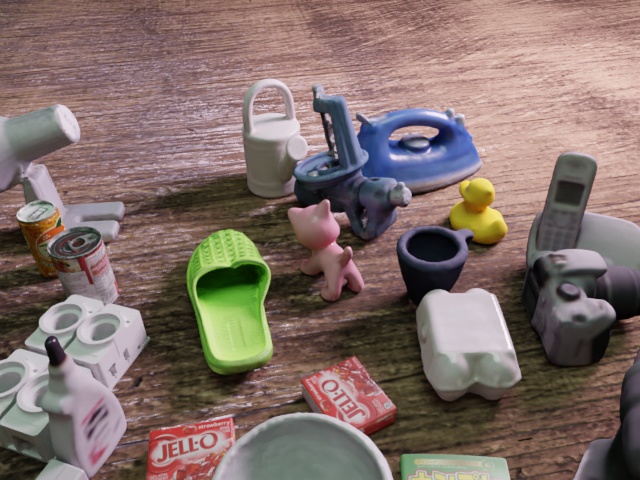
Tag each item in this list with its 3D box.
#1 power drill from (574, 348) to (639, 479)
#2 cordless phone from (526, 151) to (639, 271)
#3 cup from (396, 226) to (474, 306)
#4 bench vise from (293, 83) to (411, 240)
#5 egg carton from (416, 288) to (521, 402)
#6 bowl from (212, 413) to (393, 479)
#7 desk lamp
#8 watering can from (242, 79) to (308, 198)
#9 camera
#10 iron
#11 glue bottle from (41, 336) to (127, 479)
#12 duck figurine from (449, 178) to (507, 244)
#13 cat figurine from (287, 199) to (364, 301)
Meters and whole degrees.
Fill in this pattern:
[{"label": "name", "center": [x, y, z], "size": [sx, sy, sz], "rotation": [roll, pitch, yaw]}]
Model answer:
[{"label": "power drill", "center": [0.285, 0.170, 0.499], "size": [0.075, 0.209, 0.230], "rotation": [22, 44, 28]}, {"label": "cordless phone", "center": [0.363, -0.024, 0.765], "size": [0.147, 0.185, 0.094], "rotation": [10, 39, 14]}, {"label": "cup", "center": [0.156, 0.038, 0.767], "size": [0.118, 0.095, 0.091], "rotation": [-24, 43, -26]}, {"label": "bench vise", "center": [0.050, -0.125, 0.878], "size": [0.207, 0.220, 0.122], "rotation": [12, 40, 18]}, {"label": "egg carton", "center": [0.171, 0.120, 0.681], "size": [0.107, 0.069, 0.150], "rotation": [-2, 38, 0]}, {"label": "bowl", "center": [-0.015, 0.248, 0.519], "size": [0.167, 0.075, 0.167], "rotation": [-1, 38, 1]}, {"label": "desk lamp", "center": [-0.427, -0.099, 0.868], "size": [0.203, 0.214, 0.117], "rotation": [-6, 38, -5]}, {"label": "watering can", "center": [-0.077, -0.175, 0.968], "size": [0.172, 0.194, 0.101], "rotation": [23, 44, 29]}, {"label": "camera", "center": [0.338, 0.071, 0.713], "size": [0.137, 0.101, 0.143], "rotation": [-1, 38, 1]}, {"label": "iron", "center": [0.171, -0.170, 0.996], "size": [0.258, 0.141, 0.118], "rotation": [-11, 39, -11]}, {"label": "glue bottle", "center": [-0.240, 0.158, 0.563], "size": [0.037, 0.173, 0.078], "rotation": [9, 39, 13]}, {"label": "duck figurine", "center": [0.248, -0.051, 0.886], "size": [0.078, 0.086, 0.104], "rotation": [-18, 41, -20]}, {"label": "cat figurine", "center": [0.007, 0.003, 0.799], "size": [0.067, 0.118, 0.127], "rotation": [-22, 42, -24]}]
